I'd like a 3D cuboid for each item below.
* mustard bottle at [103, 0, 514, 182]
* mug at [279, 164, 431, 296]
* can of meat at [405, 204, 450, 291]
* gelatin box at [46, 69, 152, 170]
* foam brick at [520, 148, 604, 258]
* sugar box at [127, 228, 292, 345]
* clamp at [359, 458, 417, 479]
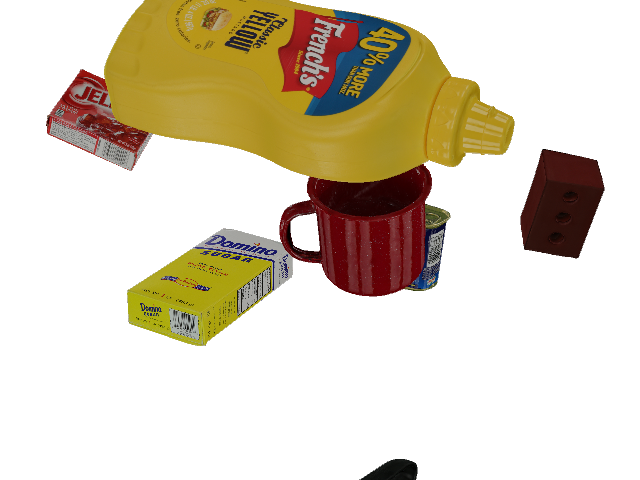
[{"bbox_3d":[-0.001,-0.074,0.516,0.192,0.058,0.096,18,49,19],"label":"mustard bottle"},{"bbox_3d":[0.027,-0.010,0.814,0.117,0.081,0.093,-9,38,-5],"label":"mug"},{"bbox_3d":[0.087,0.002,1.182,0.102,0.084,0.057,18,26,29],"label":"can of meat"},{"bbox_3d":[-0.202,-0.115,1.003,0.089,0.073,0.030,24,-42,-3],"label":"gelatin box"},{"bbox_3d":[0.215,-0.033,0.957,0.053,0.078,0.051,10,35,-1],"label":"foam brick"},{"bbox_3d":[-0.111,0.044,1.113,0.093,0.048,0.176,15,31,24],"label":"sugar box"},{"bbox_3d":[-0.023,0.196,0.645,0.210,0.036,0.164,-4,28,3],"label":"clamp"}]
